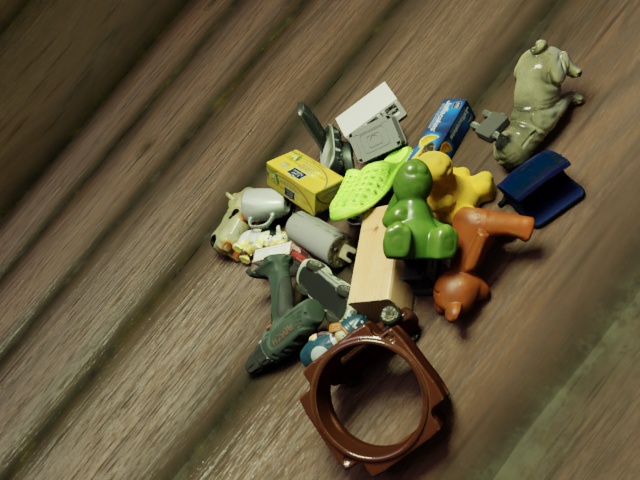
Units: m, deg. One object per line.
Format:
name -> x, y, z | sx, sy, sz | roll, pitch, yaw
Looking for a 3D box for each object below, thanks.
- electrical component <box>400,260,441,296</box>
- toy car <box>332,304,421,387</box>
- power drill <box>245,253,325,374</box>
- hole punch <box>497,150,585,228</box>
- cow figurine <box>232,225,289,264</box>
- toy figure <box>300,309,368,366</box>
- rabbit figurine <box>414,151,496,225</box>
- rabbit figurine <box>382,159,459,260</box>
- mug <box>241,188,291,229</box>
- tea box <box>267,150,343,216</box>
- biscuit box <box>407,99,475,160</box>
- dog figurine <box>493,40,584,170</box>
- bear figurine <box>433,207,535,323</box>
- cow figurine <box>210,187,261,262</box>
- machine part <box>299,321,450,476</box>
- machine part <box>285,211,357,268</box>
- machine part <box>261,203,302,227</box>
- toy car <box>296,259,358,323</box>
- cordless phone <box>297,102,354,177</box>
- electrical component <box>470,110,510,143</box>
electrical component -> 0.190, 0.037, 0.999 | 0.048, 0.074, 0.119 | -8, 52, 36
toy car -> 0.087, 0.188, 0.958 | 0.202, 0.089, 0.053 | -39, 43, 12
power drill -> -0.097, 0.145, 1.111 | 0.232, 0.086, 0.207 | -36, 51, 34
hole punch -> 0.377, -0.102, 0.939 | 0.142, 0.092, 0.116 | -41, 38, 13
cow figurine -> -0.124, 0.004, 1.291 | 0.168, 0.068, 0.098 | -2, 44, 37
toy figure -> 0.029, 0.192, 1.015 | 0.154, 0.064, 0.058 | -40, 35, 27
rabbit figurine -> 0.229, -0.112, 1.005 | 0.163, 0.173, 0.122 | 29, 84, 43
rabbit figurine -> 0.167, -0.050, 0.924 | 0.121, 0.159, 0.170 | 2, 87, 2
mug -> -0.128, -0.078, 1.292 | 0.107, 0.080, 0.109 | -5, 51, 19
tea box -> -0.036, -0.136, 1.250 | 0.098, 0.068, 0.170 | -31, 51, -35
biscuit box -> 0.252, -0.204, 1.136 | 0.059, 0.062, 0.202 | 19, 73, 44
dog figurine -> 0.379, -0.242, 0.985 | 0.190, 0.172, 0.121 | -50, 30, -13
bear figurine -> 0.269, 0.045, 0.913 | 0.132, 0.120, 0.195 | 9, 90, -1
cow figurine -> -0.218, -0.051, 1.401 | 0.127, 0.085, 0.195 | 17, 72, 39
machine part -> 0.085, 0.248, 0.854 | 0.201, 0.087, 0.201 | -39, 71, 10
machine part -> -0.002, -0.004, 1.186 | 0.079, 0.079, 0.243 | -54, 42, -6
machine part -> -0.085, -0.073, 1.338 | 0.139, 0.039, 0.084 | -24, 55, 22
toy car -> 0.015, 0.104, 1.098 | 0.202, 0.056, 0.073 | 37, 110, 48
cordless phone -> 0.003, -0.233, 1.275 | 0.089, 0.184, 0.147 | -21, 48, 21
electrical component -> 0.356, -0.233, 1.102 | 0.063, 0.021, 0.094 | -46, 41, 2
